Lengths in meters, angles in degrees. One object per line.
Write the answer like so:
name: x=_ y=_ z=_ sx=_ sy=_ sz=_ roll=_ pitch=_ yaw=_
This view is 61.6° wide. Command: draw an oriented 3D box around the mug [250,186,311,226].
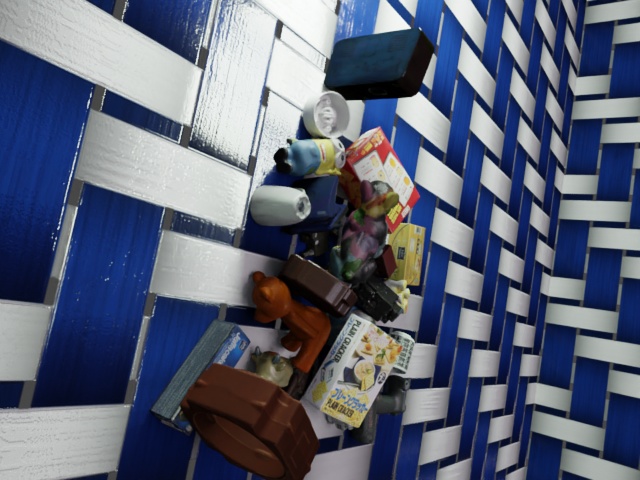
mug: x=-0.066 y=-0.070 z=1.066 sx=0.109 sy=0.107 sz=0.080 roll=-35 pitch=123 yaw=-43

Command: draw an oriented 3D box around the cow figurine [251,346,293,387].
cow figurine: x=-0.125 y=0.298 z=1.058 sx=0.195 sy=0.086 sz=0.127 roll=-40 pitch=131 yaw=-42

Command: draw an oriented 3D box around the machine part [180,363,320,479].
machine part: x=-0.111 y=0.299 z=0.874 sx=0.087 sy=0.202 sz=0.200 roll=-56 pitch=142 yaw=-38

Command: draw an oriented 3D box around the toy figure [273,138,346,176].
toy figure: x=-0.022 y=-0.177 z=1.135 sx=0.180 sy=0.089 sz=0.082 roll=-16 pitch=120 yaw=-42

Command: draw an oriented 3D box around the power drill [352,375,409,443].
power drill: x=0.159 y=0.415 z=1.443 sx=0.207 sy=0.086 sz=0.232 roll=5 pitch=92 yaw=-57

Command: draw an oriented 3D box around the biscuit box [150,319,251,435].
biscuit box: x=-0.208 y=0.237 z=0.955 sx=0.203 sy=0.063 sz=0.059 roll=-57 pitch=136 yaw=-31

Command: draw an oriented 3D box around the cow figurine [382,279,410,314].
cow figurine: x=0.191 y=0.157 z=1.457 sx=0.167 sy=0.098 sz=0.068 roll=62 pitch=39 yaw=-61

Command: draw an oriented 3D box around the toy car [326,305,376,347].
toy car: x=0.082 y=0.211 z=1.299 sx=0.161 sy=0.103 sz=0.109 roll=10 pitch=87 yaw=-51

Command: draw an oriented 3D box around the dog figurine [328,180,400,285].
dog figurine: x=0.100 y=-0.027 z=1.183 sx=0.219 sy=0.109 sz=0.191 roll=104 pitch=14 yaw=-48

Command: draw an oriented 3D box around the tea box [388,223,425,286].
tea box: x=0.239 y=0.041 z=1.509 sx=0.098 sy=0.068 sz=0.169 roll=13 pitch=85 yaw=-52

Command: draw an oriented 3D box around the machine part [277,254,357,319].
machine part: x=-0.007 y=0.099 z=1.107 sx=0.056 sy=0.180 sz=0.179 roll=-56 pitch=136 yaw=-14

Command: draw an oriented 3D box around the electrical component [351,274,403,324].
electrical component: x=0.141 y=0.143 z=1.323 sx=0.058 sy=0.134 sz=0.115 roll=-49 pitch=173 yaw=18

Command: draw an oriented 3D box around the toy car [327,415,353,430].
toy car: x=0.056 y=0.360 z=1.305 sx=0.056 sy=0.074 sz=0.201 roll=2 pitch=93 yaw=-56

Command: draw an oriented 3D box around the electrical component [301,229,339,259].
electrical component: x=-0.002 y=-0.003 z=1.209 sx=0.102 sy=0.045 sz=0.078 roll=-13 pitch=103 yaw=-51

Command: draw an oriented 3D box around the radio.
radio: x=0.123 y=-0.378 z=1.178 sx=0.073 sy=0.230 sz=0.131 roll=30 pitch=74 yaw=-46

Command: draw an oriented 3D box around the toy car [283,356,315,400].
toy car: x=-0.067 y=0.348 z=1.162 sx=0.202 sy=0.053 sz=0.089 roll=-59 pitch=139 yaw=-31

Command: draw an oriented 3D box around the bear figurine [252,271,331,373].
bear figurine: x=-0.075 y=0.159 z=1.083 sx=0.195 sy=0.120 sz=0.132 roll=33 pitch=96 yaw=-31

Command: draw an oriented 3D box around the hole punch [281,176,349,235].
hole punch: x=-0.012 y=-0.072 z=1.124 sx=0.116 sy=0.142 sz=0.092 roll=-58 pitch=139 yaw=-51
